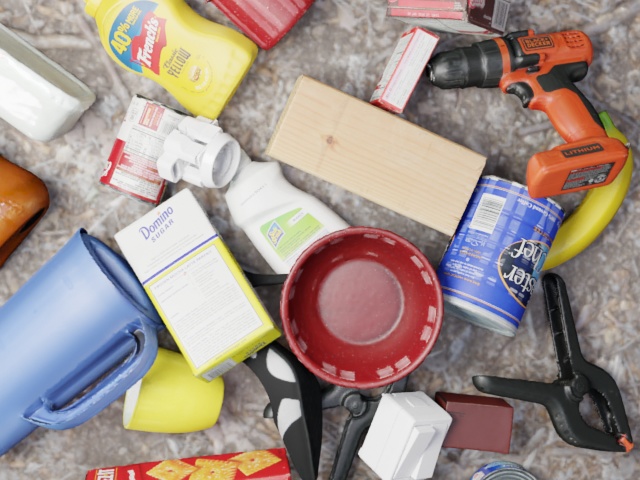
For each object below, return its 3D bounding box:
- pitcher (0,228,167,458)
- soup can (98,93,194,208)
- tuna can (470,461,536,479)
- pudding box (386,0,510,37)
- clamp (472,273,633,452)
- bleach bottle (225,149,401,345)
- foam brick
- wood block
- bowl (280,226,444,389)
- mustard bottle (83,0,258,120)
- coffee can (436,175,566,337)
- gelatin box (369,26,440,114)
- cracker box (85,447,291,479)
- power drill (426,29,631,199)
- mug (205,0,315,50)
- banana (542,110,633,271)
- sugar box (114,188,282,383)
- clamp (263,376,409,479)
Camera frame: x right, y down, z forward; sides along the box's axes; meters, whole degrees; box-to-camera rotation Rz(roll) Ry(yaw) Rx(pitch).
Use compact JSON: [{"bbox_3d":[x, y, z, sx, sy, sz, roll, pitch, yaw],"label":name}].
[{"bbox_3d":[-0.277,0.118,1.075,0.243,0.149,0.145,-42,99,2],"label":"pitcher"},{"bbox_3d":[-0.179,-0.092,1.101,0.068,0.068,0.102,22,92,-7],"label":"soup can"},{"bbox_3d":[0.204,0.290,1.184,0.086,0.034,0.086,0,95,-5],"label":"tuna can"},{"bbox_3d":[0.130,-0.234,1.080,0.090,0.113,0.039,11,96,29],"label":"pudding box"},{"bbox_3d":[0.262,0.164,1.158,0.164,0.036,0.210,-42,102,-25],"label":"clamp"},{"bbox_3d":[-0.007,0.001,1.128,0.102,0.068,0.251,-40,95,-1],"label":"bleach bottle"},{"bbox_3d":[0.166,0.199,1.164,0.078,0.051,0.053,8,93,-6],"label":"foam brick"},{"bbox_3d":[0.056,-0.088,1.112,0.206,0.090,0.091,24,93,-7],"label":"wood block"},{"bbox_3d":[0.041,0.065,1.072,0.162,0.055,0.162,0,94,0],"label":"bowl"},{"bbox_3d":[-0.165,-0.209,1.090,0.191,0.058,0.096,33,124,-6],"label":"mustard bottle"},{"bbox_3d":[0.182,0.017,1.114,0.102,0.103,0.140,25,83,-7],"label":"coffee can"},{"bbox_3d":[0.087,-0.175,1.115,0.030,0.073,0.089,26,92,-8],"label":"gelatin box"},{"bbox_3d":[-0.133,0.316,1.127,0.213,0.072,0.164,-5,106,-5],"label":"cracker box"},{"bbox_3d":[0.217,-0.134,1.092,0.184,0.057,0.188,-11,60,-11],"label":"power drill"},{"bbox_3d":[-0.052,-0.257,1.096,0.081,0.093,0.117,42,54,-12],"label":"mug"},{"bbox_3d":[0.289,-0.039,1.165,0.070,0.037,0.198,29,91,10],"label":"banana"},{"bbox_3d":[-0.123,0.044,1.068,0.093,0.048,0.176,-33,67,0],"label":"sugar box"},{"bbox_3d":[0.025,0.173,1.157,0.120,0.039,0.171,40,88,-12],"label":"clamp"}]
